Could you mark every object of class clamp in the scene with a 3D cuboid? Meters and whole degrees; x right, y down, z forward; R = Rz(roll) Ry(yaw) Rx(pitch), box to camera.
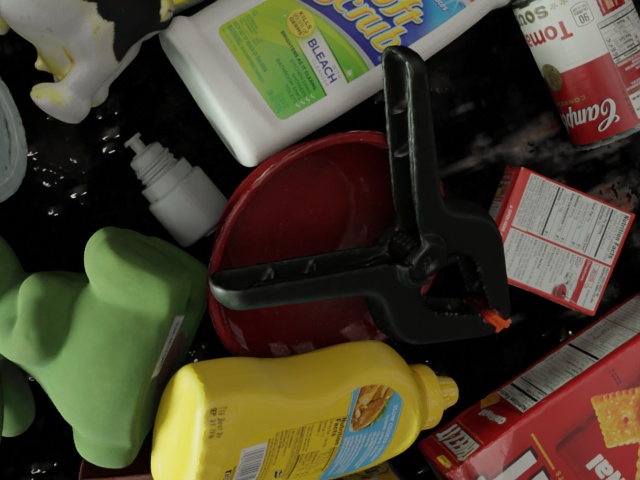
[{"bbox_3d":[0.054,-0.004,0.610,0.209,0.036,0.164,27,99,-42],"label":"clamp"}]

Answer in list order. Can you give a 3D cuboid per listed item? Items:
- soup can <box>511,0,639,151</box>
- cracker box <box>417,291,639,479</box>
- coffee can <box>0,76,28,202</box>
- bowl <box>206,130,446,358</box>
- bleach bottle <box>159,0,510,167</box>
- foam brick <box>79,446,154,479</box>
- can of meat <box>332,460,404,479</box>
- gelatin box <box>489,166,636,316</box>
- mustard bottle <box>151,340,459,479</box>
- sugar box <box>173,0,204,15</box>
[{"bbox_3d":[0.172,-0.117,0.672,0.068,0.068,0.102,-28,100,-7],"label":"soup can"},{"bbox_3d":[0.200,0.148,0.702,0.213,0.072,0.164,-34,100,-5],"label":"cracker box"},{"bbox_3d":[-0.240,-0.040,0.556,0.140,0.102,0.103,-23,101,21],"label":"coffee can"},{"bbox_3d":[-0.004,0.001,0.638,0.161,0.055,0.162,-16,124,-25],"label":"bowl"},{"bbox_3d":[0.034,-0.150,0.647,0.250,0.068,0.102,-35,100,-8],"label":"bleach bottle"},{"bbox_3d":[-0.106,0.159,0.655,0.078,0.051,0.053,-3,97,-11],"label":"foam brick"},{"bbox_3d":[0.012,0.174,0.662,0.102,0.084,0.057,-5,97,-11],"label":"can of meat"},{"bbox_3d":[0.151,0.001,0.700,0.089,0.030,0.073,21,90,-13],"label":"gelatin box"},{"bbox_3d":[0.001,0.103,0.626,0.191,0.058,0.096,-5,129,-30],"label":"mustard bottle"},{"bbox_3d":[-0.097,-0.228,0.622,0.093,0.048,0.176,-28,97,-7],"label":"sugar box"}]
